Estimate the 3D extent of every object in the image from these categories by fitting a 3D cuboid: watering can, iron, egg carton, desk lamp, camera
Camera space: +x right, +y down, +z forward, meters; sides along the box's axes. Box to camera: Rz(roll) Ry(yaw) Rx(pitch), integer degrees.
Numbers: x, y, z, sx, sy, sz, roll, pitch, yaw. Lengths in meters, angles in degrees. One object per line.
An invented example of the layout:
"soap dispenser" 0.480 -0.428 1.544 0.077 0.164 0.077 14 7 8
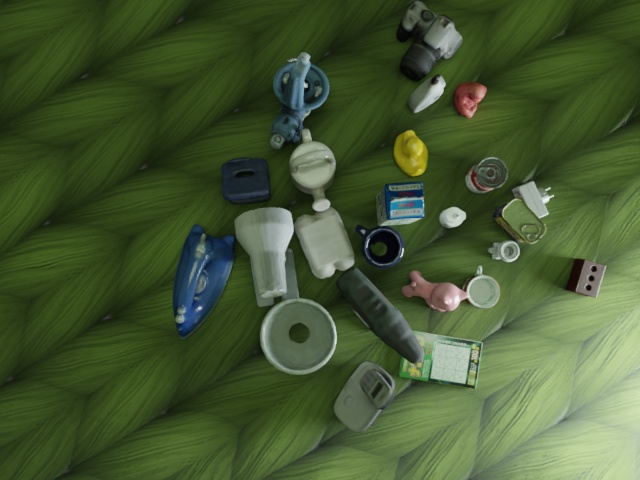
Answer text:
"watering can" -0.012 -0.152 1.224 0.101 0.194 0.173 -34 89 -2
"iron" -0.272 0.099 1.237 0.118 0.141 0.258 16 88 0
"egg carton" 0.012 0.005 1.281 0.107 0.069 0.150 -24 88 -2
"desk lamp" -0.103 0.041 1.206 0.118 0.213 0.203 -10 88 -1
"camera" 0.229 -0.441 1.285 0.143 0.100 0.137 36 88 1

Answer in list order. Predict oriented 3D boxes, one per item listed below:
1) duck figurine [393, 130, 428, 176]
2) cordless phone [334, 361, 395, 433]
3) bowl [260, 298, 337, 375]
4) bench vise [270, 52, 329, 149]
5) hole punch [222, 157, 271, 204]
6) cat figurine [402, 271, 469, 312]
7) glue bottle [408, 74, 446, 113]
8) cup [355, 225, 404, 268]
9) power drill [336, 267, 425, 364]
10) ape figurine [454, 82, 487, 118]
"duck figurine" 0.208 -0.198 1.283 0.077 0.086 0.104 -17 88 -1
"cordless phone" 0.099 0.344 1.212 0.094 0.185 0.148 32 88 1
"bowl" -0.048 0.210 1.270 0.167 0.074 0.167 0 88 -1
"bench vise" -0.044 -0.297 1.216 0.121 0.219 0.207 6 88 0
"hole punch" -0.167 -0.135 1.272 0.108 0.091 0.101 -7 88 -1
"cat figurine" 0.252 0.116 1.256 0.128 0.117 0.067 22 88 0
"glue bottle" 0.239 -0.328 1.245 0.078 0.173 0.037 -31 88 -2
"cup" 0.124 0.009 1.270 0.118 0.095 0.092 37 88 1
"power drill" 0.124 0.155 1.208 0.075 0.208 0.229 -42 89 -2
"ape figurine" 0.342 -0.325 1.287 0.078 0.092 0.076 -29 88 -2
